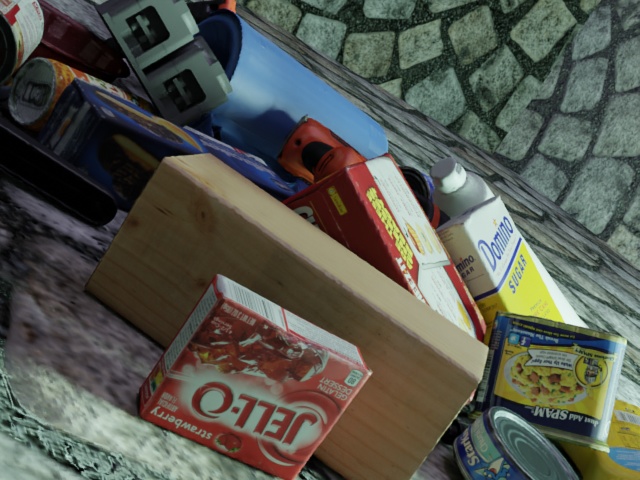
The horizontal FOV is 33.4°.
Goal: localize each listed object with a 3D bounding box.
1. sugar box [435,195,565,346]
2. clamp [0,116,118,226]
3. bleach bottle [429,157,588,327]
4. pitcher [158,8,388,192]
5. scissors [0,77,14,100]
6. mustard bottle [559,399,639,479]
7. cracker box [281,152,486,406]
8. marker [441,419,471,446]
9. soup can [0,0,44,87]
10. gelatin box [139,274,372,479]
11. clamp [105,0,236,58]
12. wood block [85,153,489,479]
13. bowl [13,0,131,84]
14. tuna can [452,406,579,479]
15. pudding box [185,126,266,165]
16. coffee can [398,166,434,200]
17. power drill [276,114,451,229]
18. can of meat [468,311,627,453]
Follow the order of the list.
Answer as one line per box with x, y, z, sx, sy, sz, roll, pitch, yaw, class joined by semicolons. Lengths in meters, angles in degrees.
0.159;0.056;0.888;0.093;0.048;0.176;-30;95;-57;sugar box
-0.224;-0.077;0.652;0.210;0.036;0.164;46;14;23;clamp
0.178;0.023;1.031;0.250;0.068;0.103;53;-1;-32;bleach bottle
-0.043;-0.115;1.100;0.242;0.149;0.145;28;-2;-39;pitcher
-0.294;-0.135;0.750;0.096;0.016;0.201;40;13;19;scissors
0.245;0.185;0.807;0.096;0.058;0.191;20;14;-6;mustard bottle
0.046;0.028;0.752;0.164;0.072;0.213;61;14;-1;cracker box
0.123;0.143;0.754;0.120;0.020;0.020;21;18;-45;marker
-0.236;-0.147;0.750;0.068;0.068;0.102;31;18;-14;soup can
-0.031;0.069;0.516;0.089;0.073;0.030;30;14;-22;gelatin box
-0.143;-0.209;1.165;0.120;0.172;0.039;24;60;-46;clamp
-0.015;0.045;0.609;0.206;0.090;0.090;35;12;6;wood block
-0.241;-0.161;0.891;0.162;0.055;0.162;32;13;-8;bowl
0.128;0.148;0.683;0.086;0.034;0.086;37;18;-14;tuna can
-0.080;-0.054;0.939;0.113;0.039;0.090;21;18;-39;pudding box
0.121;-0.005;1.114;0.140;0.103;0.103;24;16;-38;coffee can
0.049;-0.041;0.974;0.184;0.057;0.188;35;2;-28;power drill
0.169;0.103;0.788;0.102;0.084;0.057;13;-7;5;can of meat
